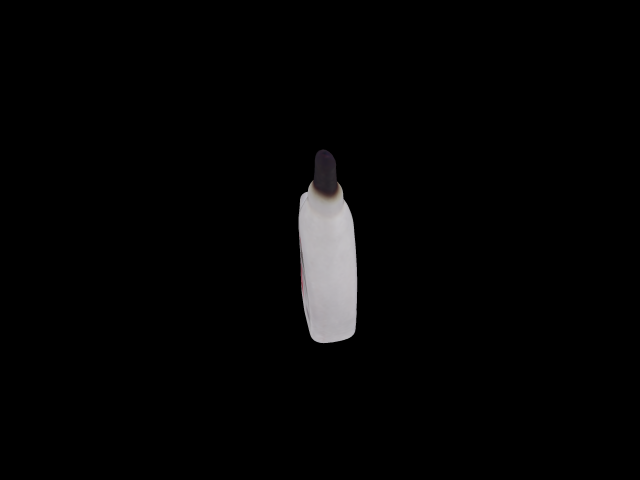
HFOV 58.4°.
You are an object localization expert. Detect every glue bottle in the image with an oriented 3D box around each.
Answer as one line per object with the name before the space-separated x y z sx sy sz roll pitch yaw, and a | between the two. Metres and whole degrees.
glue bottle | 0.004 0.001 0.400 0.037 0.173 0.078 -10 53 -7
